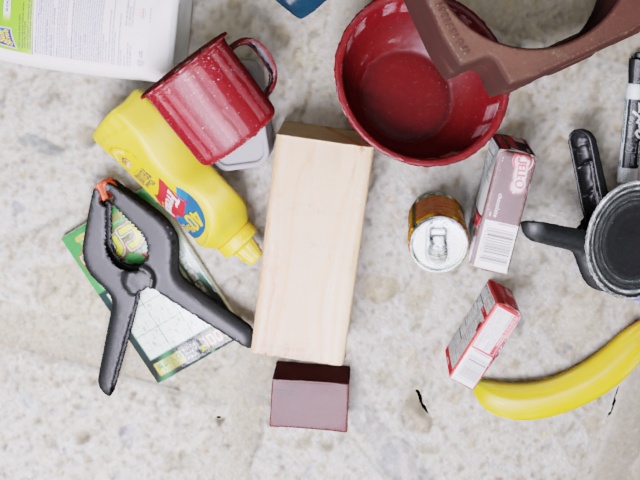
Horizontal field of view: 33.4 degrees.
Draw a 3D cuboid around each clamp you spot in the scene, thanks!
[{"bbox_3d":[0.245,-0.002,0.973,0.120,0.039,0.171,-46,116,-21],"label":"clamp"},{"bbox_3d":[-0.161,0.038,1.033,0.164,0.036,0.210,-13,100,6],"label":"clamp"}]

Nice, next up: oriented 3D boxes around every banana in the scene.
[{"bbox_3d":[0.237,0.135,1.042,0.198,0.037,0.069,-17,104,8],"label":"banana"}]

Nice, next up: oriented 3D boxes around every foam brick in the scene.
[{"bbox_3d":[-0.009,0.155,1.060,0.078,0.051,0.053,5,104,3],"label":"foam brick"}]

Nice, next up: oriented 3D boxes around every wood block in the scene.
[{"bbox_3d":[-0.006,0.001,0.999,0.090,0.091,0.206,8,104,1],"label":"wood block"}]

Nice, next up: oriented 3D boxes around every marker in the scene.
[{"bbox_3d":[0.289,-0.112,0.984,0.020,0.020,0.121,3,104,4],"label":"marker"}]

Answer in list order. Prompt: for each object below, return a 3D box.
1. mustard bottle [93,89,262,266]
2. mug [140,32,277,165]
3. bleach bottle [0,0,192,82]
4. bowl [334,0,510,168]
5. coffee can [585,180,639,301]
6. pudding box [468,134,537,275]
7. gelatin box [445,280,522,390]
[{"bbox_3d":[-0.125,-0.050,0.995,0.191,0.096,0.058,46,66,-9],"label":"mustard bottle"},{"bbox_3d":[-0.085,-0.126,0.919,0.117,0.093,0.081,-44,106,-23],"label":"mug"},{"bbox_3d":[-0.248,-0.209,0.980,0.251,0.068,0.102,9,104,5],"label":"bleach bottle"},{"bbox_3d":[0.085,-0.138,0.956,0.162,0.055,0.162,2,79,-12],"label":"bowl"},{"bbox_3d":[0.319,0.010,0.939,0.140,0.103,0.103,10,108,-35],"label":"coffee can"},{"bbox_3d":[0.164,-0.035,0.977,0.039,0.090,0.113,14,106,2],"label":"pudding box"},{"bbox_3d":[0.155,0.090,1.019,0.030,0.073,0.089,29,104,-5],"label":"gelatin box"}]
